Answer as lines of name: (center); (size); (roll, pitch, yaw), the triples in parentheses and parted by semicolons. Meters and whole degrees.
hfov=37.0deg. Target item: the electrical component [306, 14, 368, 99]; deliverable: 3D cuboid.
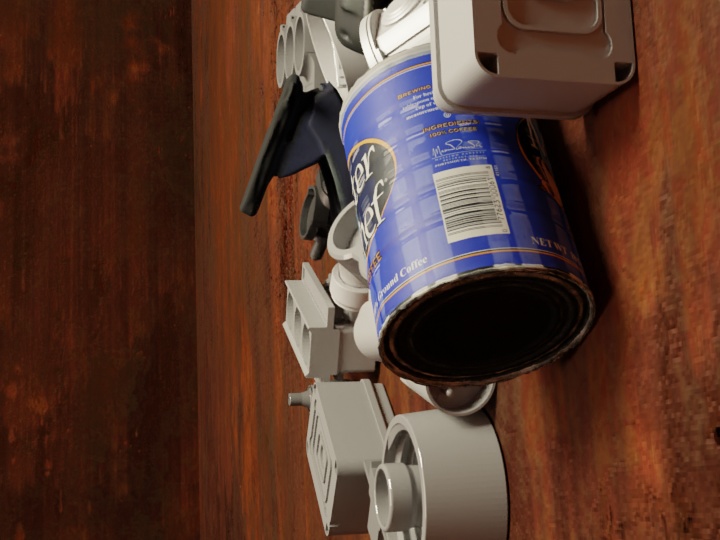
electrical component: (-0.006, -0.166, 0.837); (0.099, 0.064, 0.099); (174, 90, -85)

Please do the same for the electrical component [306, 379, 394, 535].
electrical component: (-0.003, 0.147, 0.853); (0.113, 0.057, 0.078); (-111, 25, -57)

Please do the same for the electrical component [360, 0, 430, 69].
electrical component: (0.041, -0.118, 0.599); (0.051, 0.080, 0.080); (-31, 50, 27)

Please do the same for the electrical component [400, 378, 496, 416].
electrical component: (0.049, 0.059, 0.661); (0.081, 0.043, 0.043); (-157, 67, -76)

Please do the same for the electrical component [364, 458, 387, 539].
electrical component: (0.030, 0.170, 0.750); (0.081, 0.042, 0.063); (-109, 19, -55)

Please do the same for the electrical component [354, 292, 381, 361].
electrical component: (0.025, 0.025, 0.766); (0.077, 0.043, 0.079); (156, 113, -76)

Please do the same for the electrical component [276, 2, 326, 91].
electrical component: (-0.033, -0.196, 0.972); (0.150, 0.062, 0.089); (-165, 75, -76)

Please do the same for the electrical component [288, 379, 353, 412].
electrical component: (-0.034, 0.117, 0.975); (0.035, 0.061, 0.035); (180, 90, -77)

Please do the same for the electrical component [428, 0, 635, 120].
electrical component: (0.073, -0.128, 0.485); (0.057, 0.078, 0.113); (148, 121, -71)

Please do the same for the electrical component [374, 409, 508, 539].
electrical component: (0.042, 0.136, 0.652); (0.108, 0.060, 0.108); (180, 90, -76)

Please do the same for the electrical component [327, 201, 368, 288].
electrical component: (0.041, 0.004, 0.655); (0.052, 0.074, 0.138); (-52, 34, -4)

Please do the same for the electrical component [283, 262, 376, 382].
electrical component: (-0.026, 0.049, 0.938); (0.121, 0.063, 0.078); (-126, 38, -68)

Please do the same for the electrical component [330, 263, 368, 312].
electrical component: (0.000, 0.000, 0.867); (0.045, 0.045, 0.055); (-105, 20, -49)
